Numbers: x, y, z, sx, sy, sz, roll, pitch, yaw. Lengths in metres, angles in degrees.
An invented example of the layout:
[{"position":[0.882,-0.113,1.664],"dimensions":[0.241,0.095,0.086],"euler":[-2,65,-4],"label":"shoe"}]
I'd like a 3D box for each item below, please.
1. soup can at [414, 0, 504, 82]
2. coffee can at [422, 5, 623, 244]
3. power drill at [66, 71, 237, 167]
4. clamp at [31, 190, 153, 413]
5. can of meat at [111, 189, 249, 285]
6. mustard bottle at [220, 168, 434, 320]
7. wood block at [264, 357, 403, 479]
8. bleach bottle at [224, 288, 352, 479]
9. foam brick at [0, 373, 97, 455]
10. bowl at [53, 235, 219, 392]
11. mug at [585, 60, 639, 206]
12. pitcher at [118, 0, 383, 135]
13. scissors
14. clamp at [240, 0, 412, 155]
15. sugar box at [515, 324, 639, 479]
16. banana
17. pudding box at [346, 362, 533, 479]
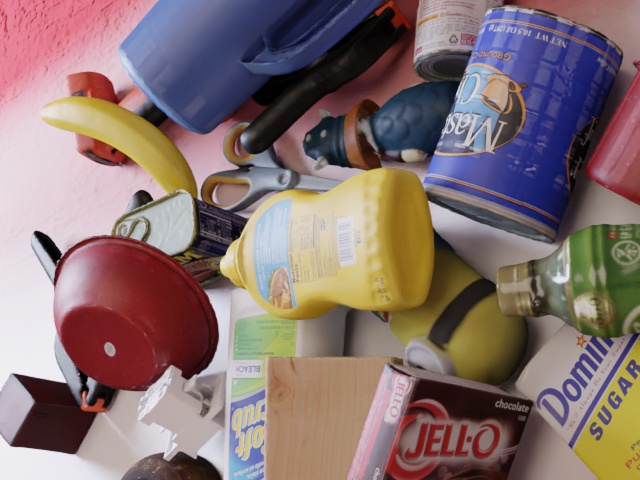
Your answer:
[{"position":[0.109,-0.179,0.835],"dimensions":[0.069,0.068,0.102],"euler":[-4,75,37],"label":"soup can"},{"position":[0.142,-0.080,0.757],"dimensions":[0.103,0.102,0.140],"euler":[20,89,40],"label":"coffee can"},{"position":[-0.168,-0.170,1.054],"dimensions":[0.188,0.057,0.184],"euler":[-27,62,29],"label":"power drill"},{"position":[-0.230,0.064,1.046],"dimensions":[0.165,0.036,0.210],"euler":[-10,72,36],"label":"clamp"},{"position":[-0.121,0.003,0.948],"dimensions":[0.102,0.083,0.057],"euler":[-21,64,32],"label":"can of meat"},{"position":[-0.006,0.009,0.778],"dimensions":[0.192,0.058,0.096],"euler":[-10,81,45],"label":"mustard bottle"},{"position":[0.011,0.187,0.754],"dimensions":[0.091,0.090,0.206],"euler":[-1,83,9],"label":"wood block"},{"position":[-0.029,0.163,0.845],"dimensions":[0.103,0.068,0.251],"euler":[-7,75,36],"label":"bleach bottle"},{"position":[-0.263,0.166,1.016],"dimensions":[0.051,0.078,0.053],"euler":[35,97,40],"label":"foam brick"},{"position":[-0.171,0.077,0.920],"dimensions":[0.162,0.162,0.055],"euler":[-20,23,32],"label":"bowl"},{"position":[0.224,-0.064,0.706],"dimensions":[0.081,0.093,0.117],"euler":[-63,20,11],"label":"mug"},{"position":[-0.049,-0.201,0.898],"dimensions":[0.243,0.149,0.145],"euler":[-44,96,9],"label":"pitcher"},{"position":[-0.030,-0.069,0.936],"dimensions":[0.202,0.016,0.096],"euler":[-8,68,40],"label":"scissors"},{"position":[-0.001,-0.147,0.919],"dimensions":[0.171,0.039,0.120],"euler":[-35,30,10],"label":"clamp"},{"position":[0.213,0.121,0.678],"dimensions":[0.093,0.048,0.176],"euler":[-52,53,14],"label":"sugar box"},{"position":[-0.182,-0.088,0.997],"dimensions":[0.198,0.037,0.070],"euler":[38,115,13],"label":"banana"},{"position":[0.078,0.133,0.692],"dimensions":[0.039,0.113,0.090],"euler":[24,97,51],"label":"pudding box"}]
